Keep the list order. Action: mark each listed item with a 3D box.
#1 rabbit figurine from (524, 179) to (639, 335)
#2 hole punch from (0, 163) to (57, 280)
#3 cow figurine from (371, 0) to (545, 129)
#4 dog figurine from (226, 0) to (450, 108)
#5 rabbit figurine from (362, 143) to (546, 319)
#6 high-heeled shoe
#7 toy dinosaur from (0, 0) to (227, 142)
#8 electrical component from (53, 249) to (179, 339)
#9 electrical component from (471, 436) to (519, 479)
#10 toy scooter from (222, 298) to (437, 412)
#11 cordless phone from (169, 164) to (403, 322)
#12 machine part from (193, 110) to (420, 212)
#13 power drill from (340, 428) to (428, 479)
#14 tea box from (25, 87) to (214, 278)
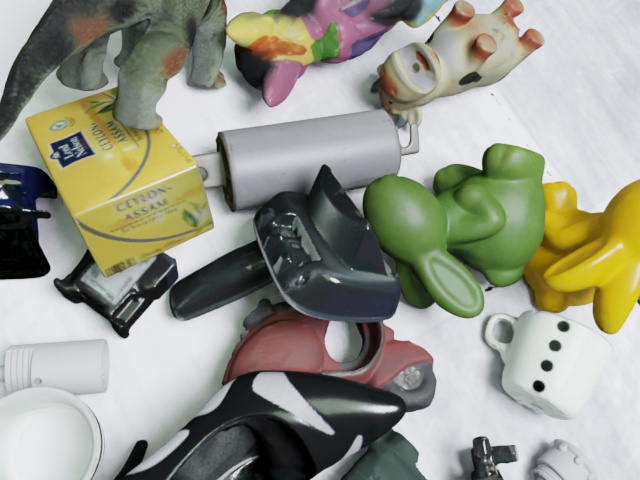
[{"bbox_3d":[0.268,-0.001,0.510,0.122,0.173,0.162,40,62,-1],"label":"rabbit figurine"},{"bbox_3d":[-0.280,-0.030,0.432,0.142,0.115,0.092,2,62,-12],"label":"hole punch"},{"bbox_3d":[0.140,-0.193,0.592,0.195,0.127,0.085,-25,77,-34],"label":"cow figurine"},{"bbox_3d":[0.013,-0.223,0.538,0.219,0.192,0.108,-45,117,-31],"label":"dog figurine"},{"bbox_3d":[0.113,-0.010,0.512,0.170,0.121,0.159,1,90,-25],"label":"rabbit figurine"},{"bbox_3d":[-0.062,0.171,0.349,0.249,0.145,0.086,-18,117,13],"label":"high-heeled shoe"},{"bbox_3d":[-0.133,-0.211,0.437,0.131,0.192,0.405,12,26,-8],"label":"toy dinosaur"},{"bbox_3d":[-0.163,0.017,0.472,0.075,0.047,0.119,32,66,0],"label":"electrical component"},{"bbox_3d":[0.156,0.223,0.461,0.045,0.078,0.102,-9,65,9],"label":"electrical component"},{"bbox_3d":[0.007,0.085,0.472,0.184,0.075,0.135,-1,62,-10],"label":"toy scooter"},{"bbox_3d":[-0.041,0.032,0.441,0.184,0.088,0.147,-28,37,-1],"label":"cordless phone"},{"bbox_3d":[-0.011,-0.079,0.527,0.243,0.079,0.079,-11,73,-17],"label":"machine part"},{"bbox_3d":[0.026,0.264,0.414,0.207,0.086,0.232,-40,80,-15],"label":"power drill"},{"bbox_3d":[-0.169,-0.058,0.448,0.098,0.068,0.170,-28,48,-22],"label":"tea box"}]
